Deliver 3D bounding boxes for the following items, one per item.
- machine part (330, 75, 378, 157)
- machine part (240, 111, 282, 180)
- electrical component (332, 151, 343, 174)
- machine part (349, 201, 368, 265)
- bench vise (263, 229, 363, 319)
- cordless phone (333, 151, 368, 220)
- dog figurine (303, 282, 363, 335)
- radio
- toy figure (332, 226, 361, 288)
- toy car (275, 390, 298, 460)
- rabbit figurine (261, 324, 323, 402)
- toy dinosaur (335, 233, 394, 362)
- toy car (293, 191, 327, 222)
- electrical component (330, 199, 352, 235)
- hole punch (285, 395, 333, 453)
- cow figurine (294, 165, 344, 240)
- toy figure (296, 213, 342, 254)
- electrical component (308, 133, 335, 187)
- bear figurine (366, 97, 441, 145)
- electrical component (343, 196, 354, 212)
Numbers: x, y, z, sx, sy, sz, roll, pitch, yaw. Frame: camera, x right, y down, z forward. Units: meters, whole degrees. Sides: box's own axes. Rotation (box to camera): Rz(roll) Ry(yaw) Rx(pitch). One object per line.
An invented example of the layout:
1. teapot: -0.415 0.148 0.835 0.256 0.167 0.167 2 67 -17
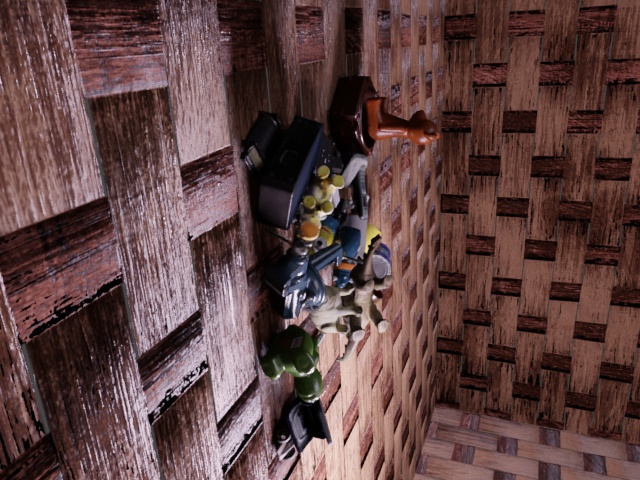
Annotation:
1. machine part: 0.106 -0.349 1.535 0.200 0.087 0.201 55 43 -58
2. machine part: -0.117 -0.192 1.067 0.084 0.039 0.139 53 48 -48
3. electrical component: 0.029 -0.197 1.392 0.021 0.063 0.094 123 -29 -50
4. machine part: 0.101 0.006 1.610 0.079 0.079 0.243 -3 98 -69
5. bench vise: -0.024 0.063 1.207 0.240 0.129 0.223 -30 134 -37
6. cordless phone: 0.090 -0.145 1.481 0.146 0.089 0.184 -5 85 -69
7. dog figurine: -0.013 0.174 1.377 0.190 0.121 0.172 10 125 -36
8. radio: -0.059 -0.145 1.123 0.131 0.073 0.229 101 7 -53
9. toy figure: 0.066 0.043 1.358 0.058 0.064 0.154 -56 160 -86
10. toy car: -0.057 0.456 1.348 0.202 0.053 0.089 -59 150 -50
11. rabbit figurine: -0.051 0.292 1.241 0.159 0.121 0.170 -90 160 -65
12. toy dinosaur: 0.107 0.188 1.513 0.199 0.105 0.470 -127 -137 -57
13. toy car: -0.031 -0.081 1.269 0.201 0.056 0.073 -11 105 -62
14. electrical component: 0.044 -0.052 1.463 0.047 0.075 0.119 65 33 -54
15. hole punch: -0.027 0.431 1.289 0.116 0.092 0.142 -102 172 -82
16. cow figurine: -0.012 -0.071 1.174 0.167 0.068 0.098 -66 -171 -18
17. toy figure: 0.001 -0.003 1.352 0.180 0.082 0.089 -60 147 -52
18. electrical component: -0.011 -0.194 1.309 0.115 0.058 0.134 14 81 -67
19. bear figurine: 0.232 -0.327 1.476 0.120 0.196 0.131 -30 121 -61
20. electrical component: 0.063 -0.088 1.538 0.102 0.045 0.078 -14 106 -68
